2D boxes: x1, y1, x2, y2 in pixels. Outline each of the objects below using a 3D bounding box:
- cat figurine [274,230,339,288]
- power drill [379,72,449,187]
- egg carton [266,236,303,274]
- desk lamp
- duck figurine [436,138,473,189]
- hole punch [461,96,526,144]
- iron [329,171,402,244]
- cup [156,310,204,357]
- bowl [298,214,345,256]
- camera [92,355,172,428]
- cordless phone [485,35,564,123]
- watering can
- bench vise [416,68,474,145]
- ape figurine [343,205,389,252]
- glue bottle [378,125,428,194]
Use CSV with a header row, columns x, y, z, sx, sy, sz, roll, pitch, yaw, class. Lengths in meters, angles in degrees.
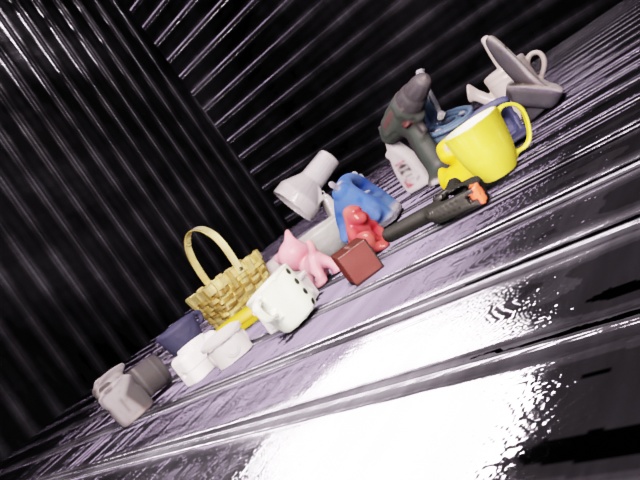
x,y,z,sx,sy,sz,roll,pitch,yaw,class
-0.032,0.032,1.071,0.067,0.118,0.127,-39,6,-27,cat figurine
0.217,-0.223,1.199,0.076,0.208,0.229,-39,6,-21,power drill
-0.068,0.052,1.413,0.150,0.069,0.107,-34,6,23,egg carton
0.018,-0.107,1.455,0.203,0.213,0.118,-37,5,-7,desk lamp
0.234,-0.137,0.996,0.078,0.086,0.104,-39,6,-27,duck figurine
0.309,-0.200,1.042,0.108,0.091,0.101,-35,5,14,hole punch
0.089,-0.088,1.211,0.118,0.141,0.259,-34,6,22,iron
-0.268,0.208,1.195,0.091,0.095,0.118,-32,7,40,cup
0.012,0.005,1.273,0.167,0.075,0.167,-36,5,4,bowl
-0.369,0.285,1.132,0.137,0.101,0.143,-39,6,-25,camera
0.400,-0.339,1.147,0.094,0.185,0.148,-34,6,25,cordless phone
0.408,-0.363,1.268,0.173,0.194,0.101,-36,5,2,watering can
0.251,-0.264,1.280,0.122,0.220,0.207,-40,6,-30,bench vise
0.072,-0.019,0.980,0.076,0.092,0.078,-31,8,45,ape figurine
0.188,-0.194,1.330,0.078,0.173,0.037,-30,8,48,glue bottle
